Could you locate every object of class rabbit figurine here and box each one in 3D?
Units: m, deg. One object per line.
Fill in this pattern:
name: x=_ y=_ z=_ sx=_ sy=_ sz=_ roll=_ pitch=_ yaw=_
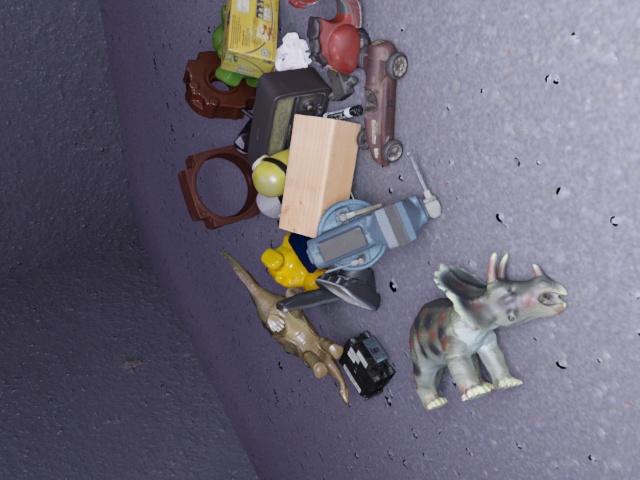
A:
rabbit figurine: x=-0.193 y=-0.435 z=1.191 sx=0.170 sy=0.121 sz=0.159 roll=46 pitch=138 yaw=37
rabbit figurine: x=-0.040 y=0.088 z=1.261 sx=0.173 sy=0.122 sz=0.162 roll=24 pitch=134 yaw=32

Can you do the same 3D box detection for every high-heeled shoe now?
high-heeled shoe: x=-0.129 y=-0.234 z=1.296 sx=0.145 sy=0.086 sz=0.248 roll=36 pitch=167 yaw=3

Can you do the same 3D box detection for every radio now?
radio: x=-0.065 y=-0.226 z=1.067 sx=0.073 sy=0.131 sz=0.229 roll=58 pitch=151 yaw=24

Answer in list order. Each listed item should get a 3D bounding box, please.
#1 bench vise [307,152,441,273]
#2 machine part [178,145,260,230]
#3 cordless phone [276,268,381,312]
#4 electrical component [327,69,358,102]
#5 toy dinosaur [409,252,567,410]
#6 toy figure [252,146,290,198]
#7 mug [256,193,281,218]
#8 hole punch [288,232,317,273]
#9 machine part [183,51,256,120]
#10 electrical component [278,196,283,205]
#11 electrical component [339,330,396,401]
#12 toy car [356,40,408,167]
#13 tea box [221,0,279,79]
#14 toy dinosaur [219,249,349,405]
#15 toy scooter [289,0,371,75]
bench vise: x=0.087 y=-0.026 z=0.896 sx=0.129 sy=0.224 sz=0.240 roll=55 pitch=-173 yaw=-3
machine part: x=-0.256 y=-0.141 z=1.421 sx=0.087 sy=0.201 sz=0.201 roll=-2 pitch=105 yaw=61
cordless phone: x=0.013 y=0.114 z=1.085 sx=0.147 sy=0.184 sz=0.088 roll=11 pitch=112 yaw=61
electrical component: x=0.035 y=-0.283 z=0.957 sx=0.094 sy=0.021 sz=0.063 roll=-18 pitch=91 yaw=65
toy dinosaur: x=0.201 y=0.152 z=0.831 sx=0.404 sy=0.131 sz=0.192 roll=123 pitch=136 yaw=-64
toy figure: x=-0.049 y=-0.142 z=1.039 sx=0.089 sy=0.180 sz=0.082 roll=19 pitch=126 yaw=56
mug: x=-0.091 y=-0.101 z=1.266 sx=0.107 sy=0.081 sz=0.109 roll=-48 pitch=60 yaw=51
hole punch: x=-0.002 y=-0.003 z=1.150 sx=0.142 sy=0.092 sz=0.115 roll=57 pitch=148 yaw=34
machine part: x=-0.233 y=-0.364 z=1.261 sx=0.179 sy=0.179 sz=0.056 roll=64 pitch=150 yaw=14
electrical component: x=-0.055 y=-0.103 z=1.197 sx=0.048 sy=0.075 sz=0.119 roll=-11 pitch=101 yaw=64
electrical component: x=0.102 y=0.266 z=1.159 sx=0.115 sy=0.058 sz=0.134 roll=55 pitch=150 yaw=27
toy car: x=0.093 y=-0.213 z=0.860 sx=0.089 sy=0.053 sz=0.201 roll=37 pitch=137 yaw=44
tea box: x=-0.136 y=-0.412 z=1.056 sx=0.068 sy=0.098 sz=0.169 roll=142 pitch=134 yaw=-63
toy dinosaur: x=-0.083 y=0.186 z=1.242 sx=0.471 sy=0.105 sz=0.198 roll=52 pitch=160 yaw=6
toy scooter: x=0.012 y=-0.343 z=0.834 sx=0.075 sy=0.135 sz=0.183 roll=39 pitch=141 yaw=46
